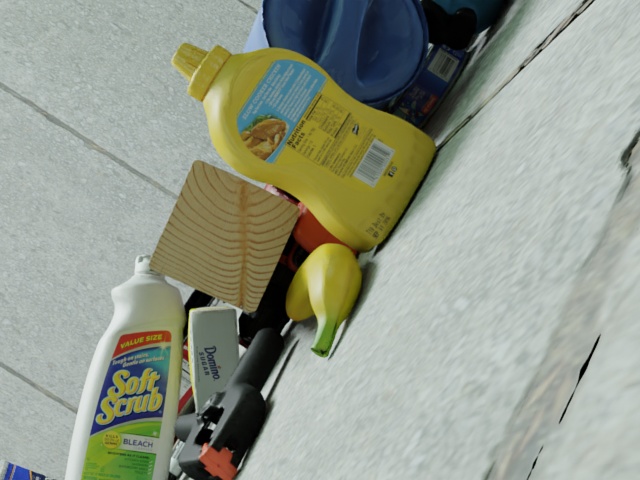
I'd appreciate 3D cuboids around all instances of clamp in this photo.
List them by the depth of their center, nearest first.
[{"bbox_3d":[-0.078,0.140,0.804,0.120,0.039,0.171,-52,6,18],"label":"clamp"},{"bbox_3d":[-0.108,0.031,1.182,0.165,0.036,0.209,-53,4,34],"label":"clamp"}]

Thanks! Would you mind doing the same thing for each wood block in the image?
[{"bbox_3d":[-0.085,0.000,0.892,0.206,0.090,0.091,167,127,-81],"label":"wood block"}]

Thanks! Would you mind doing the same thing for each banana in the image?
[{"bbox_3d":[-0.001,0.034,0.753,0.069,0.037,0.198,-56,5,-1],"label":"banana"}]

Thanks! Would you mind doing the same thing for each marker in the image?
[{"bbox_3d":[-0.135,0.210,1.085,0.121,0.020,0.020,-59,5,-22],"label":"marker"}]

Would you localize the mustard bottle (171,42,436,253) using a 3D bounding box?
[{"bbox_3d":[-0.020,-0.079,0.750,0.096,0.191,0.058,-59,5,-19],"label":"mustard bottle"}]

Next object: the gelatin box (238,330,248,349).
[{"bbox_3d":[-0.053,0.077,1.057,0.073,0.030,0.089,-59,5,-7],"label":"gelatin box"}]

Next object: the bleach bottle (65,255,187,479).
[{"bbox_3d":[-0.186,0.138,1.029,0.068,0.102,0.251,132,144,-71],"label":"bleach bottle"}]

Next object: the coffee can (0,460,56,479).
[{"bbox_3d":[-0.267,0.289,1.052,0.103,0.140,0.103,-60,15,27],"label":"coffee can"}]

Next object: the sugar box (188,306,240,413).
[{"bbox_3d":[-0.098,0.108,0.976,0.176,0.048,0.093,144,122,-84],"label":"sugar box"}]

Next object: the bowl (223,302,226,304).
[{"bbox_3d":[-0.044,0.017,1.209,0.162,0.055,0.162,-56,5,7],"label":"bowl"}]

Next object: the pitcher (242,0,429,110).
[{"bbox_3d":[-0.005,-0.140,0.913,0.243,0.149,0.145,138,127,-68],"label":"pitcher"}]

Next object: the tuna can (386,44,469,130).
[{"bbox_3d":[0.095,-0.140,0.952,0.086,0.033,0.086,-57,5,7],"label":"tuna can"}]

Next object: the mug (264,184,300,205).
[{"bbox_3d":[-0.038,-0.012,1.057,0.117,0.093,0.081,4,-60,-55],"label":"mug"}]

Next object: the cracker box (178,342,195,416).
[{"bbox_3d":[-0.197,0.202,1.226,0.213,0.072,0.164,-52,-6,-38],"label":"cracker box"}]

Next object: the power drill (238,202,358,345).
[{"bbox_3d":[-0.006,0.001,0.910,0.184,0.057,0.188,-62,7,-17],"label":"power drill"}]

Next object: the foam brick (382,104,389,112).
[{"bbox_3d":[0.052,-0.099,1.012,0.078,0.053,0.051,-52,7,38],"label":"foam brick"}]
